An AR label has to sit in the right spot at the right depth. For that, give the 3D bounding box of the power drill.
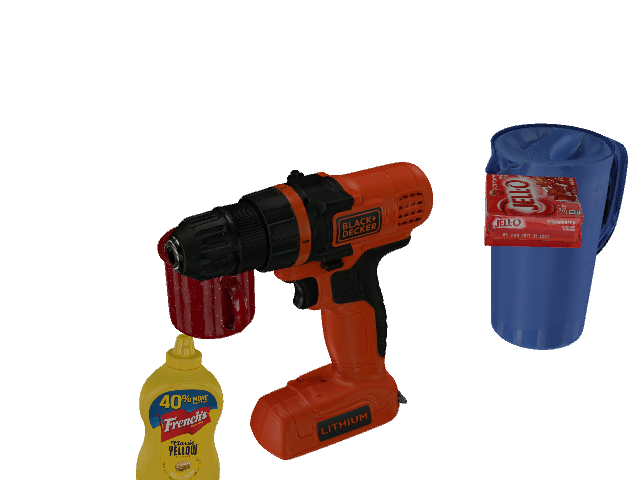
[{"bbox_3d":[-0.010,0.048,0.699,0.184,0.188,0.057,-14,31,-26],"label":"power drill"}]

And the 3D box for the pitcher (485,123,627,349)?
[{"bbox_3d":[0.263,-0.005,1.214,0.149,0.243,0.144,6,27,14],"label":"pitcher"}]

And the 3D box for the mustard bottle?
[{"bbox_3d":[-0.161,0.200,1.235,0.096,0.192,0.058,0,15,-16],"label":"mustard bottle"}]

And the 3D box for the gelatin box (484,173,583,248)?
[{"bbox_3d":[0.167,-0.025,0.844,0.073,0.030,0.089,3,24,8],"label":"gelatin box"}]

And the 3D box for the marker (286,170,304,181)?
[{"bbox_3d":[-0.017,-0.022,1.166,0.020,0.121,0.020,-9,29,5],"label":"marker"}]

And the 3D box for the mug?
[{"bbox_3d":[-0.096,0.043,0.985,0.093,0.081,0.117,-17,35,-27],"label":"mug"}]
